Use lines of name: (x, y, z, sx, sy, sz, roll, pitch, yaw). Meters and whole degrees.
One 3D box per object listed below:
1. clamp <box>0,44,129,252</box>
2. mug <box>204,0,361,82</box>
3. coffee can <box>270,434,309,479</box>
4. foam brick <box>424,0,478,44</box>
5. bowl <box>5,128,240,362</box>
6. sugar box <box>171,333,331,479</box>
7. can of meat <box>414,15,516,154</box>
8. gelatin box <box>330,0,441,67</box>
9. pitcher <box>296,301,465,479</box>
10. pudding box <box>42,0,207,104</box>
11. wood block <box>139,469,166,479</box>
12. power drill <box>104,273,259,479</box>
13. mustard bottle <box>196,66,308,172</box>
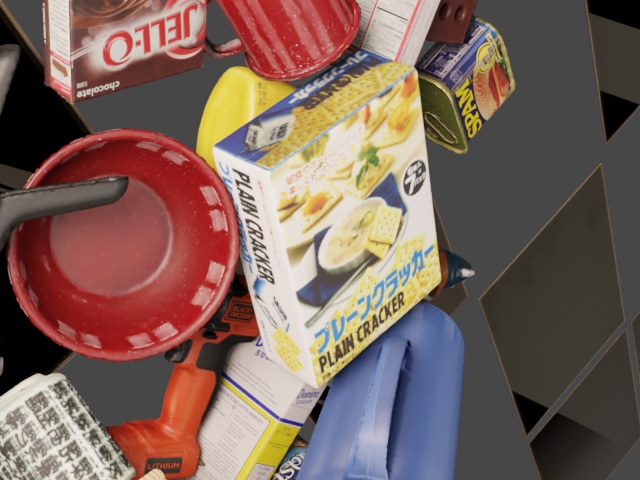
clamp: (-0.217, -0.038, 0.662, 0.171, 0.039, 0.120, -35, 103, -19)
mug: (-0.039, -0.169, 0.755, 0.117, 0.093, 0.081, -21, 138, 12)
coffee can: (-0.036, 0.236, 1.004, 0.102, 0.140, 0.103, -29, 135, -33)
foam brick: (0.086, -0.199, 0.894, 0.078, 0.051, 0.053, -6, 120, -46)
bowl: (-0.141, 0.001, 0.750, 0.161, 0.055, 0.162, -4, 101, -22)
sugar box: (-0.067, 0.160, 0.952, 0.176, 0.093, 0.048, -57, 144, 1)
can of meat: (0.130, -0.144, 0.982, 0.084, 0.058, 0.102, -49, 144, -15)
gelatin box: (0.050, -0.170, 0.855, 0.030, 0.073, 0.089, 0, 116, -50)
pitcher: (0.059, 0.156, 0.913, 0.145, 0.149, 0.242, 42, 37, -18)
pudding box: (-0.126, -0.148, 0.700, 0.113, 0.039, 0.090, -23, 133, -37)
wood block: (-0.160, 0.253, 0.829, 0.090, 0.090, 0.206, -33, 175, -29)
power drill: (-0.123, 0.106, 0.877, 0.184, 0.057, 0.188, 14, 105, -52)
mustard bottle: (-0.010, -0.083, 0.865, 0.191, 0.058, 0.096, -1, 112, -48)
